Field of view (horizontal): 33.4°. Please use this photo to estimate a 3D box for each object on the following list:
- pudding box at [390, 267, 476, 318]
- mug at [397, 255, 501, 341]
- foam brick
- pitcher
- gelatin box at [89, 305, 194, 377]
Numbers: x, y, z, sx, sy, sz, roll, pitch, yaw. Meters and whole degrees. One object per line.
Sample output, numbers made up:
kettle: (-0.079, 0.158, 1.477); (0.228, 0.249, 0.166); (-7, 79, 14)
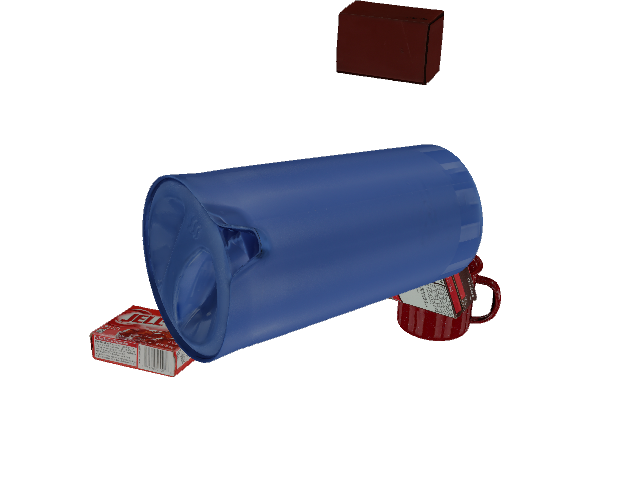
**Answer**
pudding box: (0.081, 0.015, 0.972); (0.114, 0.090, 0.039); (14, 45, 42)
mug: (0.139, 0.059, 1.169); (0.117, 0.081, 0.093); (9, 25, 12)
foam brick: (0.057, -0.163, 0.874); (0.078, 0.051, 0.053); (11, 26, 17)
pitcher: (-0.006, 0.000, 0.807); (0.242, 0.145, 0.149); (-13, 39, -31)
gelatin box: (-0.154, 0.090, 0.979); (0.089, 0.030, 0.073); (10, 21, 21)
